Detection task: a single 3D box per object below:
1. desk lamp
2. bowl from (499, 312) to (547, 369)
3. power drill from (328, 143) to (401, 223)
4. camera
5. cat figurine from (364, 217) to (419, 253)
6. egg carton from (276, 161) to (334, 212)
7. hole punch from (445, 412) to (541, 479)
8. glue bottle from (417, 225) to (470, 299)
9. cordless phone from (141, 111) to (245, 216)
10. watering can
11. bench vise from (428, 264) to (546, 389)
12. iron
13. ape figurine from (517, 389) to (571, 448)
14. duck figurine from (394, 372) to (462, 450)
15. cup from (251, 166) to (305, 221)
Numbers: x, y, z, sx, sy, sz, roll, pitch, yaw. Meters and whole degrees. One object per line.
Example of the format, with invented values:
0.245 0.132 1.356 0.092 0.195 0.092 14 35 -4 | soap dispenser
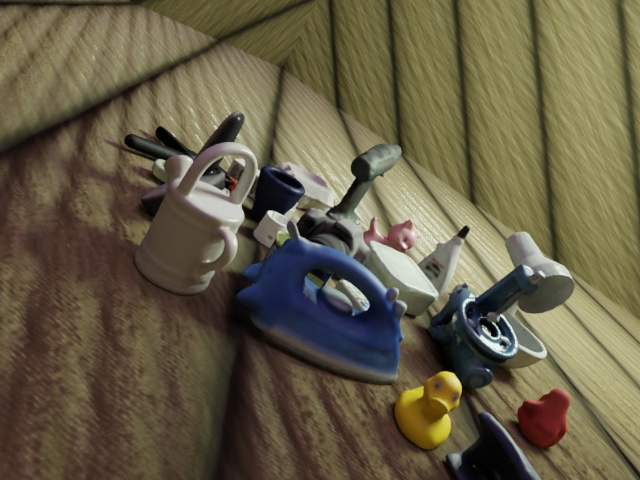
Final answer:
0.414 0.099 1.235 0.118 0.213 0.202 22 20 -28 | desk lamp
0.341 0.192 1.097 0.168 0.074 0.167 29 18 -10 | bowl
0.108 -0.139 1.367 0.075 0.208 0.230 35 18 11 | power drill
0.009 0.004 1.007 0.143 0.100 0.137 37 19 15 | camera
0.152 -0.005 1.235 0.128 0.117 0.067 26 19 -16 | cat figurine
-0.042 -0.115 1.286 0.151 0.069 0.107 22 20 -28 | egg carton
0.220 0.268 0.674 0.101 0.091 0.108 21 21 -29 | hole punch
0.260 0.041 1.201 0.078 0.173 0.037 41 20 26 | glue bottle
-0.182 -0.115 0.870 0.094 0.185 0.147 29 18 -7 | cordless phone
-0.151 -0.041 0.713 0.172 0.194 0.101 37 19 16 | watering can
0.272 0.111 0.964 0.122 0.219 0.207 20 21 -32 | bench vise
0.026 0.084 0.758 0.259 0.141 0.118 28 18 -12 | iron
0.354 0.270 0.887 0.077 0.092 0.076 38 19 17 | ape figurine
0.147 0.205 0.730 0.077 0.086 0.105 34 18 8 | duck figurine
-0.090 -0.084 1.084 0.092 0.095 0.117 24 20 -23 | cup
